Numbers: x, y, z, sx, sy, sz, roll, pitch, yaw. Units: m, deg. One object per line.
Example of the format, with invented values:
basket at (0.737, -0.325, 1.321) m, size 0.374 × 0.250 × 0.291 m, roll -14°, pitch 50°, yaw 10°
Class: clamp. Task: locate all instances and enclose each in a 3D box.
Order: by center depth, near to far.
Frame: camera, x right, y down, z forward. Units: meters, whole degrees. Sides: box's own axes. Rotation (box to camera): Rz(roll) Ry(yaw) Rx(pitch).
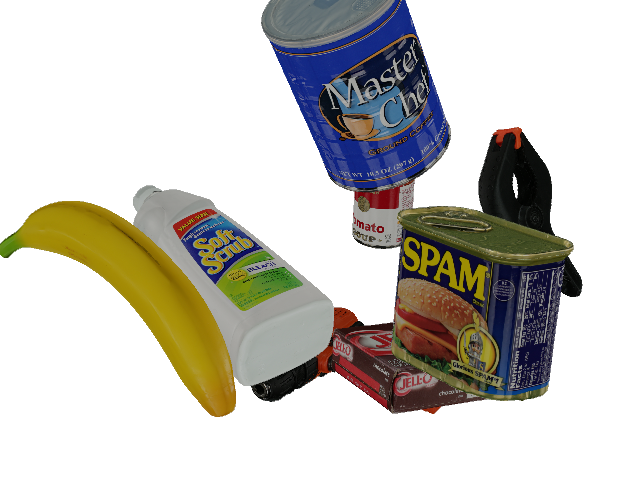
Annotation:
clamp at (0.172, -0.010, 0.944) m, size 0.120 × 0.171 × 0.039 m, roll -26°, pitch 11°, yaw -40°

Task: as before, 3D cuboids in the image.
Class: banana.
banana at (-0.119, 0.029, 0.668) m, size 0.198 × 0.070 × 0.037 m, roll 35°, pitch 32°, yaw 20°

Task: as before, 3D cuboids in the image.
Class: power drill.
power drill at (0.043, 0.126, 1.095) m, size 0.188 × 0.057 × 0.184 m, roll 8°, pitch 24°, yaw 28°

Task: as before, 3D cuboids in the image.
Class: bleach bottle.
bleach bottle at (-0.100, 0.023, 0.948) m, size 0.102 × 0.068 × 0.251 m, roll -21°, pitch 42°, yaw -32°

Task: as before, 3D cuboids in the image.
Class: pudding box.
pudding box at (0.077, 0.090, 0.799) m, size 0.113 × 0.039 × 0.090 m, roll -2°, pitch 16°, yaw -29°

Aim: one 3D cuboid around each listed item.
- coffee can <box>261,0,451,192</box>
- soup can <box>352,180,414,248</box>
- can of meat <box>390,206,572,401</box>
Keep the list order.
coffee can at (0.029, -0.121, 0.790) m, size 0.103 × 0.140 × 0.103 m, roll -15°, pitch 39°, yaw 13°
soup can at (0.071, -0.050, 1.212) m, size 0.068 × 0.102 × 0.068 m, roll 2°, pitch 27°, yaw -1°
can of meat at (0.085, 0.033, 0.591) m, size 0.057 × 0.084 × 0.102 m, roll -7°, pitch 18°, yaw -35°
